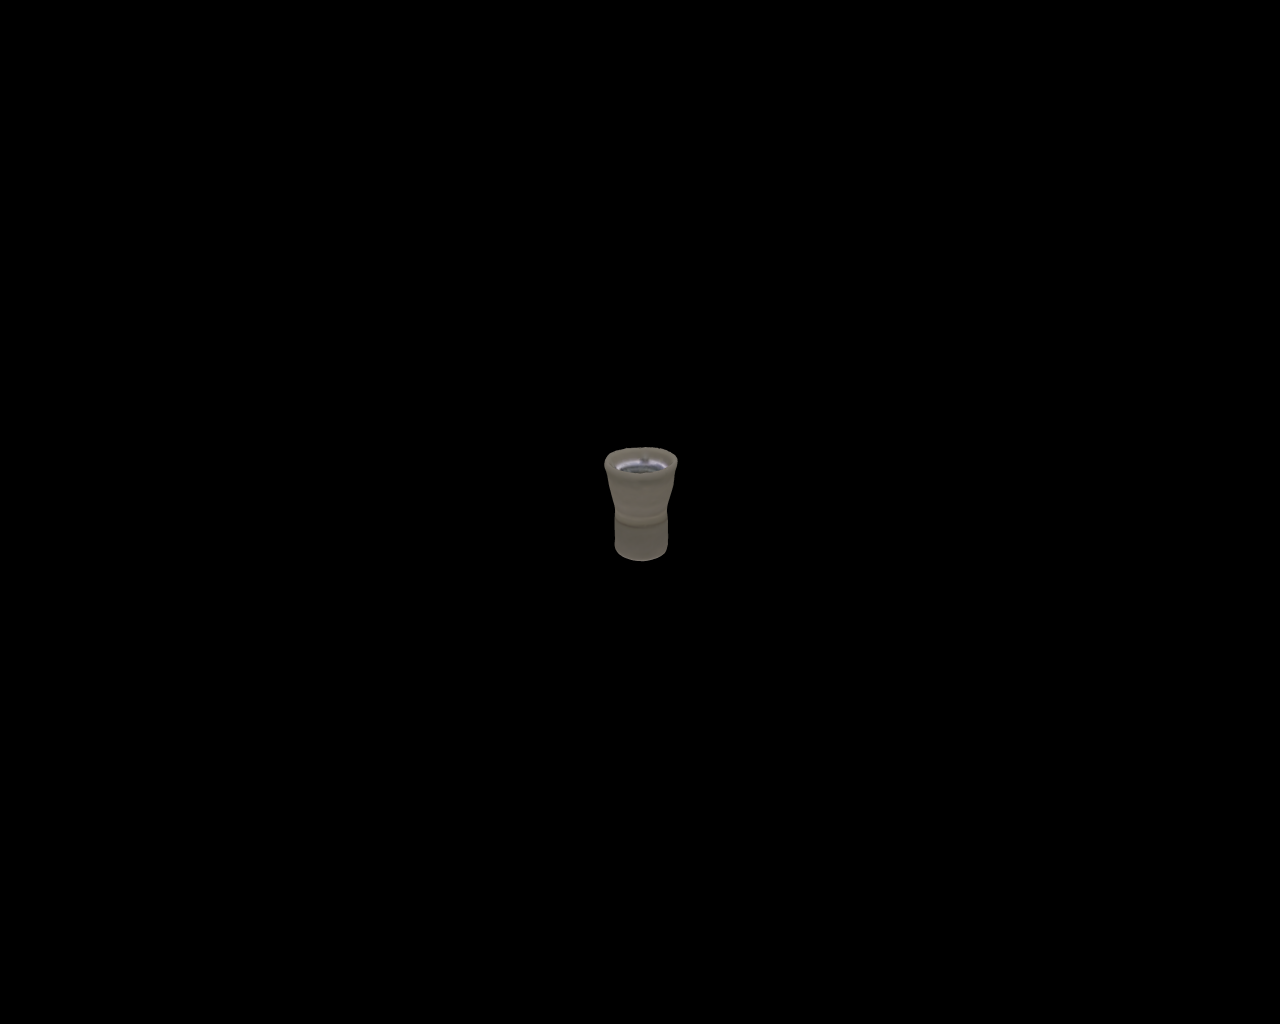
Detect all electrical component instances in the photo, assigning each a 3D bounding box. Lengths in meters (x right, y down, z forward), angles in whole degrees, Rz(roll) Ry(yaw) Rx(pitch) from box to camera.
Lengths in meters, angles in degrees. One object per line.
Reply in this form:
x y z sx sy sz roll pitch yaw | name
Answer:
0.001 -0.003 0.650 0.044 0.065 0.044 0 26 0 | electrical component
